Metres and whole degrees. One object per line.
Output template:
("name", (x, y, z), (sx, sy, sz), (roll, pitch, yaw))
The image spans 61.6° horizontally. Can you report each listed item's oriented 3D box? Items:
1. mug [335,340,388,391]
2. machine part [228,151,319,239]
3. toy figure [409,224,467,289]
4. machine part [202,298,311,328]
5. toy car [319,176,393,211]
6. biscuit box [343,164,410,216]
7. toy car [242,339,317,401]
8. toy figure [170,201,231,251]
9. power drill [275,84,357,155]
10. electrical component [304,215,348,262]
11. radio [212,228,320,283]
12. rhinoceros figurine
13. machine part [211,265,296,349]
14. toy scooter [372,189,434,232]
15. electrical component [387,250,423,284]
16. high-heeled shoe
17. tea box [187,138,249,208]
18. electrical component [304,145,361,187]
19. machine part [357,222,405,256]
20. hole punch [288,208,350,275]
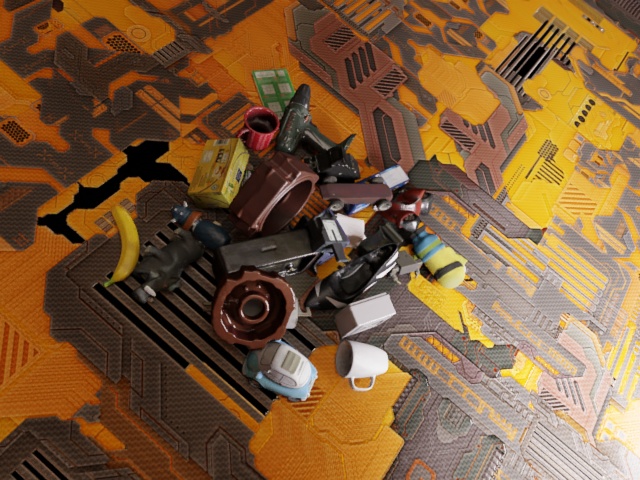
("mug", (0.101, 0.282, 1.210), (0.107, 0.081, 0.109), (9, 56, -25))
("machine part", (-0.104, -0.098, 1.246), (0.087, 0.201, 0.201), (41, 102, 14))
("toy figure", (0.302, 0.047, 1.402), (0.089, 0.082, 0.180), (-34, 80, -34))
("machine part", (-0.138, 0.156, 1.193), (0.243, 0.079, 0.079), (6, 62, -17))
("toy car", (0.090, -0.115, 1.357), (0.202, 0.053, 0.089), (-4, 64, -23))
("biscuit box", (0.145, -0.136, 1.454), (0.203, 0.062, 0.059), (-26, 75, -28))
("toy car", (-0.079, 0.271, 1.140), (0.162, 0.103, 0.109), (29, 59, 0))
("toy figure", (-0.282, -0.028, 1.253), (0.154, 0.057, 0.064), (35, 52, 6))
("power drill", (-0.007, -0.302, 1.469), (0.207, 0.086, 0.232), (30, 66, -9))
("electrical component", (0.022, 0.003, 1.203), (0.075, 0.048, 0.119), (-5, 65, -42))
("radio", (-0.128, 0.048, 1.222), (0.229, 0.131, 0.073), (-11, 68, -24))
("rhinoceros figurine", (-0.340, 0.059, 1.183), (0.112, 0.073, 0.190), (47, 56, -4))
("machine part", (-0.141, 0.138, 1.117), (0.179, 0.056, 0.179), (-4, 104, -16))
("toy scooter", (0.220, -0.090, 1.445), (0.135, 0.075, 0.184), (17, 37, 22))
("electrical component", (0.211, 0.069, 1.383), (0.102, 0.045, 0.078), (-16, 42, -28))
("high-heeled shoe", (0.081, 0.085, 1.267), (0.249, 0.145, 0.086), (-27, 74, -31))
("tea box", (-0.245, -0.162, 1.308), (0.098, 0.068, 0.169), (1, 59, 20))
("electrical component", (0.038, -0.180, 1.398), (0.134, 0.115, 0.058), (33, 45, -55))
("machine part", (0.157, 0.010, 1.397), (0.139, 0.039, 0.084), (-31, 82, -31))
("hole punch", (-0.003, -0.004, 1.303), (0.092, 0.115, 0.142), (-24, 76, -35))
